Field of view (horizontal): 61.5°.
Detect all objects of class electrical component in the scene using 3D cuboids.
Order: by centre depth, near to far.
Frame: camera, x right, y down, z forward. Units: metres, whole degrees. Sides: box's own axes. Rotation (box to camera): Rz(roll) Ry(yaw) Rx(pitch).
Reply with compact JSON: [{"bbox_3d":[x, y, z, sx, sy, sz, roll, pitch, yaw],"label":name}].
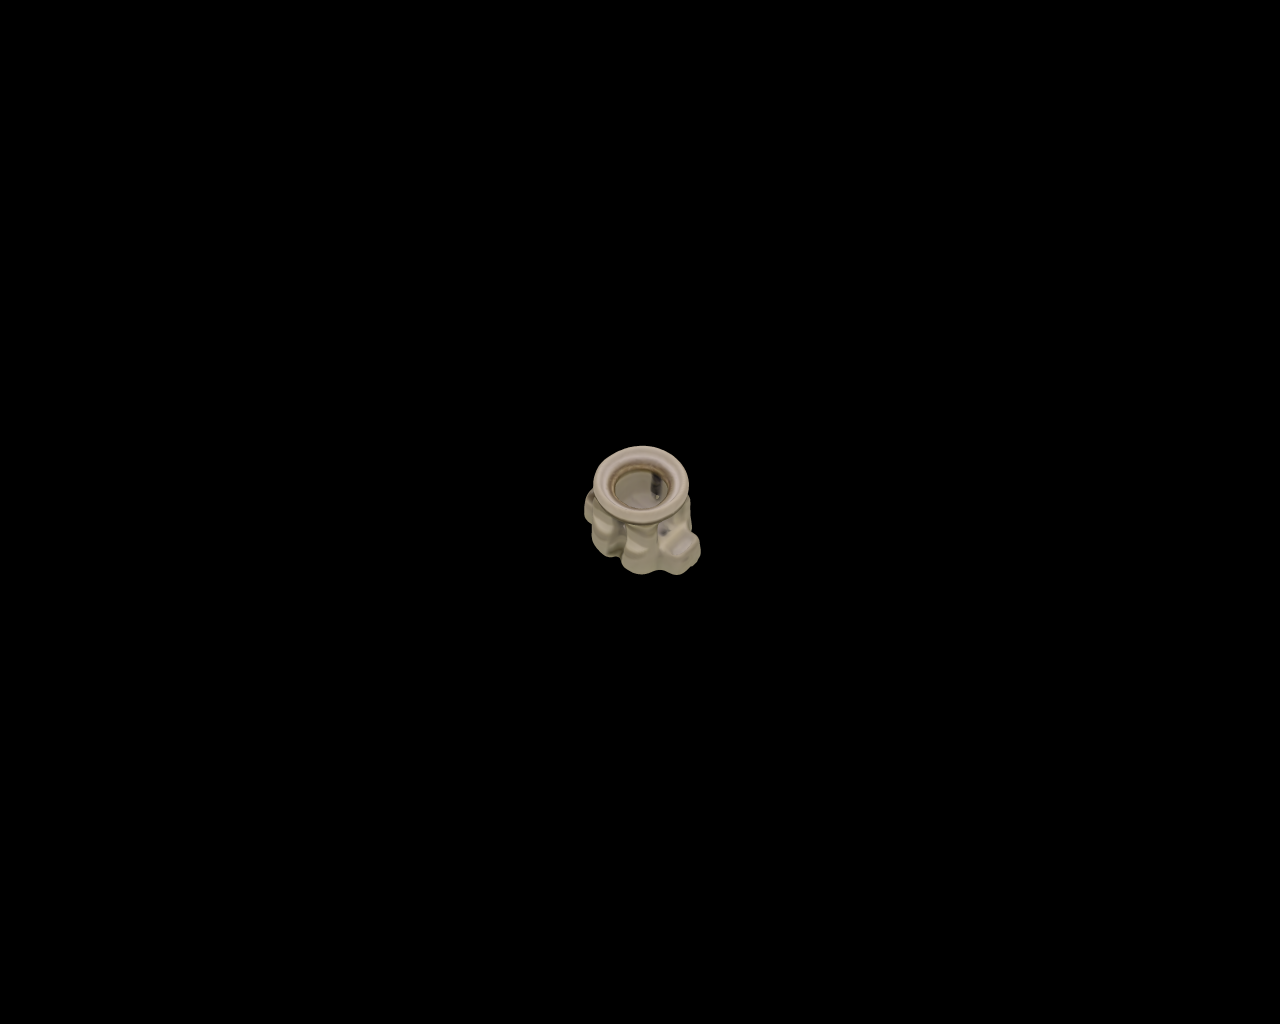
[{"bbox_3d":[0.001,-0.003,0.650,0.078,0.056,0.058,33,58,24],"label":"electrical component"}]
